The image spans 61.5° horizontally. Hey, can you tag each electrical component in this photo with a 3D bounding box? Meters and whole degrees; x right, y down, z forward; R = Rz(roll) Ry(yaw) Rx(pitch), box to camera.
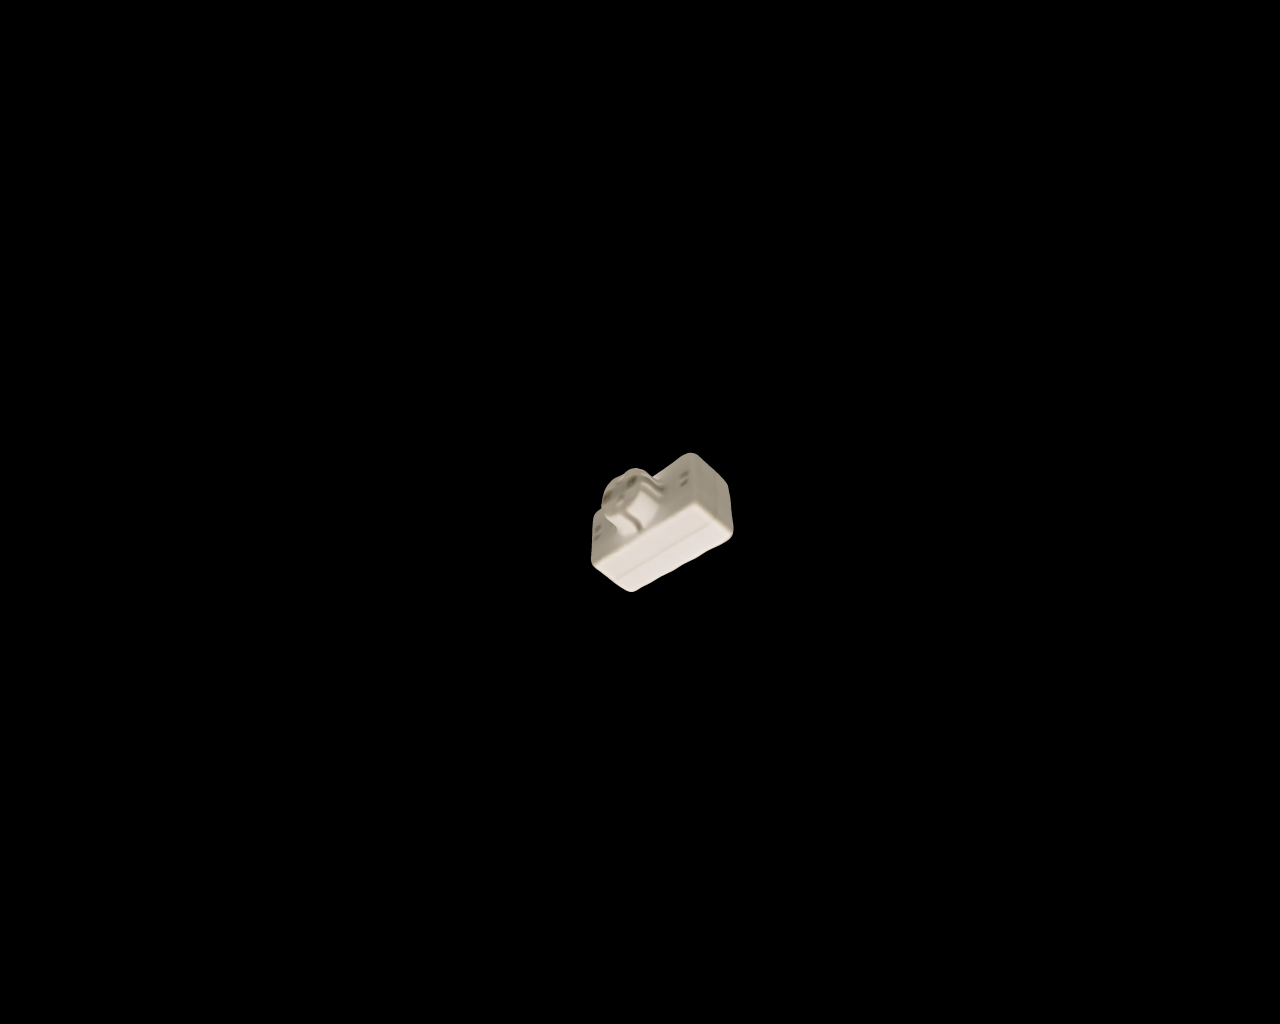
[{"bbox_3d":[0.001,-0.003,0.650,0.083,0.047,0.075,-32,-54,27],"label":"electrical component"}]
